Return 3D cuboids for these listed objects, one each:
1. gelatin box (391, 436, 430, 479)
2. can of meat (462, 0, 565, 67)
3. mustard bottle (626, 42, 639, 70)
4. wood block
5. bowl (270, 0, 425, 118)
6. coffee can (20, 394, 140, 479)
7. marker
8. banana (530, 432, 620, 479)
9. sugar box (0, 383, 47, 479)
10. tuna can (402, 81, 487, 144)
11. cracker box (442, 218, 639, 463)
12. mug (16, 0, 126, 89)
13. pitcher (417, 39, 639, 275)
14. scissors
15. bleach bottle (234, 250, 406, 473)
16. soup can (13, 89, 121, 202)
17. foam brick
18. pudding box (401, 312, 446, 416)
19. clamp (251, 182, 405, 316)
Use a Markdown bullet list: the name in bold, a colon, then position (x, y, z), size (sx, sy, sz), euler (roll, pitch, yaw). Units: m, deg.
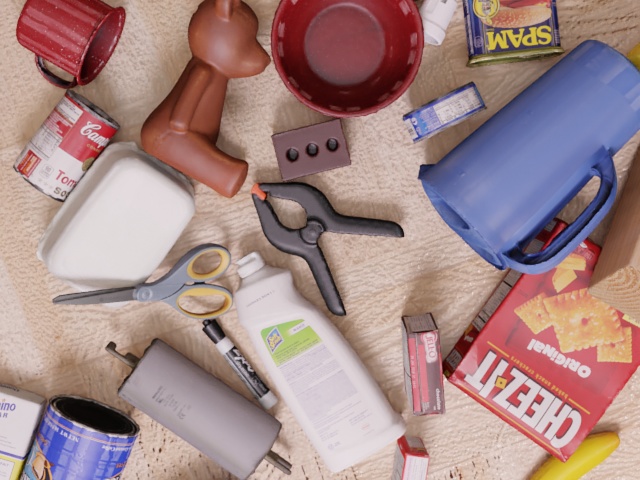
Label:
- **gelatin box**: position (0.097, 0.267, 1.169), size (0.030, 0.073, 0.089), euler (7, 94, -2)
- **can of meat**: position (0.204, -0.234, 1.138), size (0.102, 0.057, 0.084), euler (-7, 92, -2)
- **mustard bottle**: position (0.416, -0.222, 1.121), size (0.191, 0.096, 0.058), euler (-42, 135, -19)
- **wood block**: position (0.362, -0.024, 1.100), size (0.091, 0.090, 0.206), euler (28, 65, -4)
- **bowl**: position (0.028, -0.210, 1.135), size (0.162, 0.055, 0.162), euler (0, 94, -2)
- **coffee can**: position (-0.265, 0.251, 1.145), size (0.103, 0.103, 0.140), euler (21, 94, -3)
- **marker**: position (-0.090, 0.136, 1.181), size (0.020, 0.020, 0.121), euler (-38, 95, 2)
- **banana**: position (0.259, 0.288, 1.196), size (0.069, 0.037, 0.198), euler (29, 95, -22)
- **sugar box**: position (-0.371, 0.245, 1.172), size (0.093, 0.048, 0.176), euler (19, 91, -3)
- **tuna can**: position (0.131, -0.135, 1.130), size (0.086, 0.086, 0.034), euler (-26, 93, 1)
- **cracker box**: position (0.259, 0.107, 1.160), size (0.164, 0.072, 0.214), euler (35, 94, -4)
- **mug**: position (-0.266, -0.213, 1.120), size (0.081, 0.093, 0.117), euler (29, 128, 1)
- **pitcher**: position (0.236, -0.086, 1.113), size (0.243, 0.145, 0.149), euler (-43, 100, -1)
- **scissors**: position (-0.173, 0.038, 1.118), size (0.201, 0.016, 0.096), euler (13, 103, -36)
- **bleach bottle**: position (-0.011, 0.121, 1.161), size (0.102, 0.068, 0.251), euler (-30, 93, 1)
- **soup can**: position (-0.269, -0.100, 1.132), size (0.068, 0.068, 0.102), euler (37, 94, -4)
- **foam brick**: position (-0.009, -0.097, 1.146), size (0.078, 0.051, 0.053), euler (-15, 95, 0)
- **pudding box**: position (0.110, 0.131, 1.138), size (0.039, 0.113, 0.090), euler (-4, 95, 0)
- **clamp**: position (-0.008, 0.001, 1.162), size (0.171, 0.039, 0.120), euler (28, 89, 3)
